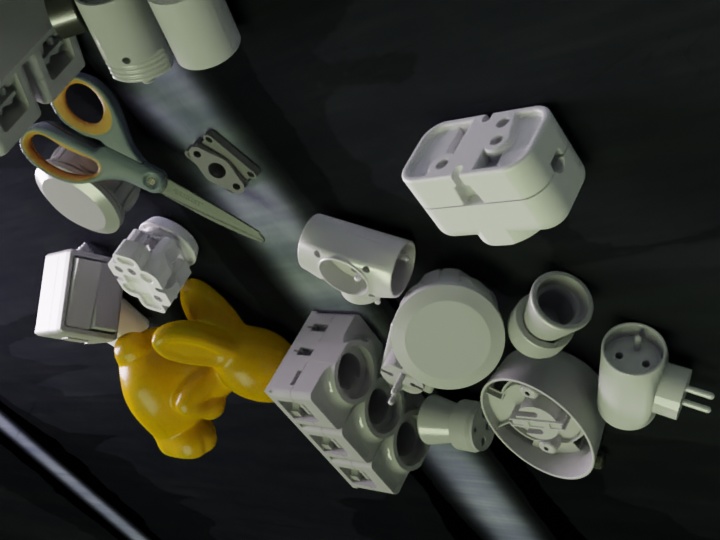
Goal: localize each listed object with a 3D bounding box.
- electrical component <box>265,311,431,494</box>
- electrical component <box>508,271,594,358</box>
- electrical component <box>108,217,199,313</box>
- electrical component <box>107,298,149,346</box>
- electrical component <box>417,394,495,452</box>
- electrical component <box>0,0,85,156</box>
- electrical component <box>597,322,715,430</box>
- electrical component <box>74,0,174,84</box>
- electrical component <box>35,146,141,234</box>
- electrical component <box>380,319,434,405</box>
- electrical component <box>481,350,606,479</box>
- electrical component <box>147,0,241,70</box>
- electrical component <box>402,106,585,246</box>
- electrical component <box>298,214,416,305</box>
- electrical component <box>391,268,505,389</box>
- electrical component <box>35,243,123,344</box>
[{"bbox_3d":[-0.001,0.118,0.944,0.062,0.089,0.150,0,139,41],"label":"electrical component"},{"bbox_3d":[0.130,0.032,0.742,0.045,0.045,0.055,29,151,2],"label":"electrical component"},{"bbox_3d":[-0.178,-0.009,0.940,0.058,0.057,0.078,15,147,25],"label":"electrical component"},{"bbox_3d":[-0.271,0.045,1.120,0.079,0.043,0.077,-9,132,49],"label":"electrical component"},{"bbox_3d":[0.085,0.134,0.938,0.055,0.045,0.045,4,141,38],"label":"electrical component"},{"bbox_3d":[-0.307,-0.158,0.775,0.186,0.105,0.060,21,148,17],"label":"electrical component"},{"bbox_3d":[0.206,0.081,0.750,0.079,0.043,0.077,17,148,21],"label":"electrical component"},{"bbox_3d":[-0.153,-0.155,0.707,0.043,0.043,0.081,15,148,24],"label":"electrical component"},{"bbox_3d":[-0.222,-0.072,0.888,0.080,0.051,0.080,22,149,14],"label":"electrical component"},{"bbox_3d":[0.041,0.072,0.851,0.047,0.075,0.083,25,150,9],"label":"electrical component"},{"bbox_3d":[0.141,0.109,0.823,0.099,0.064,0.099,19,136,19],"label":"electrical component"},{"bbox_3d":[-0.106,-0.166,0.649,0.043,0.043,0.081,13,146,28],"label":"electrical component"},{"bbox_3d":[0.082,-0.054,0.643,0.095,0.053,0.059,-3,137,44],"label":"electrical component"},{"bbox_3d":[0.000,0.000,0.808,0.077,0.044,0.079,18,148,22],"label":"electrical component"},{"bbox_3d":[0.064,0.041,0.777,0.080,0.051,0.080,2,110,6],"label":"electrical component"},{"bbox_3d":[-0.265,0.019,1.032,0.062,0.096,0.061,15,165,-40],"label":"electrical component"}]
